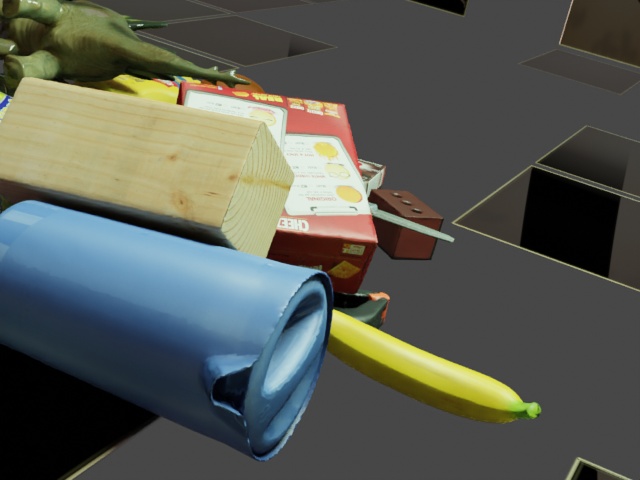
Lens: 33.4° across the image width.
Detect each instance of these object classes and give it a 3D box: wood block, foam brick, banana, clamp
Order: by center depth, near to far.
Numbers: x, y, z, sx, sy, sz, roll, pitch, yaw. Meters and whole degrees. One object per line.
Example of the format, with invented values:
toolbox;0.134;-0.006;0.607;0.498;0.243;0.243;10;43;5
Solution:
wood block;-0.137;-0.050;0.809;0.206;0.090;0.090;12;-20;20
banana;0.076;0.099;0.833;0.198;0.069;0.037;20;61;14
clamp;-0.018;0.060;0.909;0.171;0.039;0.120;-5;32;-46
foam brick;0.087;-0.017;1.147;0.052;0.051;0.078;1;24;-29

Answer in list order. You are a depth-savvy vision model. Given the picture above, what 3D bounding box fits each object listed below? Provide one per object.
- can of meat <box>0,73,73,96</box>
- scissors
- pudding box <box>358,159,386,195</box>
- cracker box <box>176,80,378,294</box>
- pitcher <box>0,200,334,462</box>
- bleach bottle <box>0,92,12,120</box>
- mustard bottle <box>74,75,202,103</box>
can of meat;-0.336;-0.163;1.260;0.102;0.057;0.083;27;23;32
scissors;0.044;-0.038;1.108;0.202;0.016;0.096;16;18;5
pudding box;0.013;-0.078;1.274;0.113;0.039;0.090;18;22;12
cracker box;-0.050;-0.051;0.957;0.164;0.072;0.214;7;38;-14
pitcher;-0.117;0.052;0.759;0.243;0.149;0.145;17;60;19
bleach bottle;-0.306;-0.105;1.126;0.251;0.068;0.102;21;22;14
mustard bottle;-0.217;-0.186;1.386;0.096;0.058;0.191;23;22;39
